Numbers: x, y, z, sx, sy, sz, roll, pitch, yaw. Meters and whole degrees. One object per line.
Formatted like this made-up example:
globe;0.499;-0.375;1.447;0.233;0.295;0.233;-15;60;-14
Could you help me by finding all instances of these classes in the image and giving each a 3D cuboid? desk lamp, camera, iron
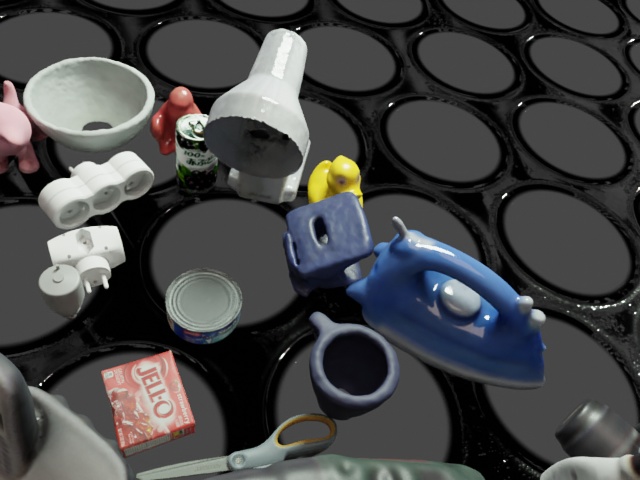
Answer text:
desk lamp;-0.068;-0.144;0.735;0.118;0.213;0.203;14;50;-1
camera;0.334;0.223;0.604;0.143;0.101;0.136;-32;64;-32
iron;0.168;0.072;0.662;0.258;0.141;0.119;28;51;11

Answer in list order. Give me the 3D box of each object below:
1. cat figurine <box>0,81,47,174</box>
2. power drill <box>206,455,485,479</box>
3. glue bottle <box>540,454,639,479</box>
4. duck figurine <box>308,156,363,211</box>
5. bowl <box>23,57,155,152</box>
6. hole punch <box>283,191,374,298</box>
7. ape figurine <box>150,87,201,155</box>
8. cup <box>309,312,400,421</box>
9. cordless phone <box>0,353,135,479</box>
cat figurine;-0.397;-0.146;0.726;0.067;0.118;0.127;-2;52;-14
power drill;0.010;0.230;0.456;0.230;0.208;0.075;0;52;-12
glue bottle;0.262;0.232;0.534;0.037;0.173;0.078;11;50;-3
duck figurine;0.027;-0.078;0.787;0.078;0.086;0.104;-14;56;-22
bowl;-0.314;-0.176;0.796;0.167;0.075;0.167;6;51;-8
hole punch;0.007;0.003;0.714;0.101;0.091;0.108;-4;53;-16
ape figurine;-0.198;-0.175;0.810;0.078;0.092;0.076;12;50;-3
cup;0.020;0.140;0.604;0.092;0.095;0.117;-26;61;-29
cordless phone;-0.226;0.171;0.466;0.147;0.185;0.094;30;52;12
